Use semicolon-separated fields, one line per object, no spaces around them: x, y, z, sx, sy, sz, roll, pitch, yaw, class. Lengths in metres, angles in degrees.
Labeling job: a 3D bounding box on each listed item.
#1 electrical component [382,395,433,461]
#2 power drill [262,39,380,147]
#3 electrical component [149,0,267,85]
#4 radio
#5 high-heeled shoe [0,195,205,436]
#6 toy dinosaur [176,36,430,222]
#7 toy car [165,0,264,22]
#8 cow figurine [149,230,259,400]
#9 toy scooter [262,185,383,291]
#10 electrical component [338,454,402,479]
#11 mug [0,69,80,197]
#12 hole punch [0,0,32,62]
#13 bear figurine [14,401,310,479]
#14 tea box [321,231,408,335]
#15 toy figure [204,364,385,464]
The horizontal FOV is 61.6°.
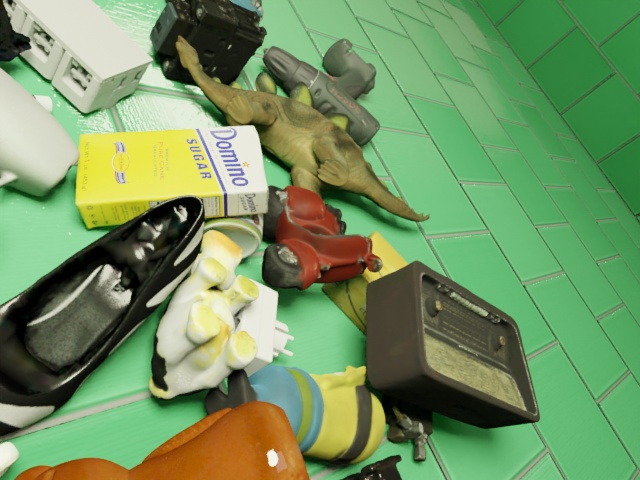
0.104;0.194;0.629;0.078;0.045;0.102;36;38;-15;electrical component
0.020;-0.281;0.942;0.232;0.086;0.207;40;33;-13;power drill
-0.155;-0.266;0.718;0.134;0.115;0.058;1;54;-45;electrical component
0.149;0.122;0.596;0.229;0.073;0.131;30;47;-37;radio
-0.178;0.050;0.384;0.086;0.145;0.249;46;35;-2;high-heeled shoe
-0.002;-0.125;0.761;0.471;0.105;0.199;37;34;-23;toy dinosaur
-0.170;-0.358;0.811;0.161;0.109;0.103;37;59;-34;toy car
-0.110;0.065;0.497;0.068;0.098;0.167;38;22;-26;cow figurine
-0.001;-0.002;0.624;0.135;0.075;0.184;5;32;-12;toy scooter
0.060;0.268;0.492;0.047;0.075;0.119;3;52;-44;electrical component
-0.273;-0.082;0.465;0.107;0.081;0.109;40;43;-25;mug
-0.364;-0.211;0.494;0.142;0.092;0.115;-38;121;-56;hole punch
-0.101;0.191;0.359;0.196;0.120;0.131;-20;113;-14;bear figurine
0.095;0.084;0.699;0.169;0.068;0.098;45;38;-4;tea box
-0.016;0.165;0.504;0.180;0.082;0.089;18;59;-42;toy figure
